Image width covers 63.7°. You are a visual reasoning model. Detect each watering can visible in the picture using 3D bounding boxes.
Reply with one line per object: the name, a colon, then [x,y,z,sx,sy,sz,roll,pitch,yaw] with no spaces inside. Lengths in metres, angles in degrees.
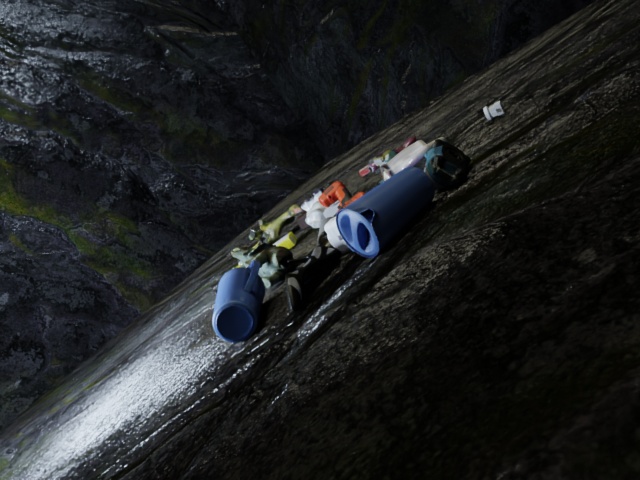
watering can: [0.298,-0.240,1.627,0.223,0.104,0.348,-35,-3,8]

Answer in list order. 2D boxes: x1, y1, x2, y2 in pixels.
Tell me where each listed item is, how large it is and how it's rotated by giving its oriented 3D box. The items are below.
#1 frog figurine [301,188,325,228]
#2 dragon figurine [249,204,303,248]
frog figurine: [0.006,-0.099,1.976,0.137,0.120,0.163,-27,46,3]
dragon figurine: [-0.196,-0.031,2.241,0.246,0.123,0.403,-32,-8,-42]
